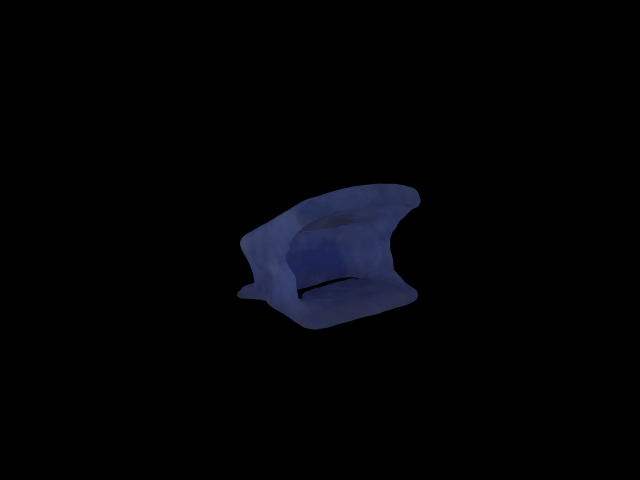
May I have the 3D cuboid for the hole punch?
[{"bbox_3d":[0.004,0.001,0.400,0.109,0.091,0.100,-11,19,-34],"label":"hole punch"}]
